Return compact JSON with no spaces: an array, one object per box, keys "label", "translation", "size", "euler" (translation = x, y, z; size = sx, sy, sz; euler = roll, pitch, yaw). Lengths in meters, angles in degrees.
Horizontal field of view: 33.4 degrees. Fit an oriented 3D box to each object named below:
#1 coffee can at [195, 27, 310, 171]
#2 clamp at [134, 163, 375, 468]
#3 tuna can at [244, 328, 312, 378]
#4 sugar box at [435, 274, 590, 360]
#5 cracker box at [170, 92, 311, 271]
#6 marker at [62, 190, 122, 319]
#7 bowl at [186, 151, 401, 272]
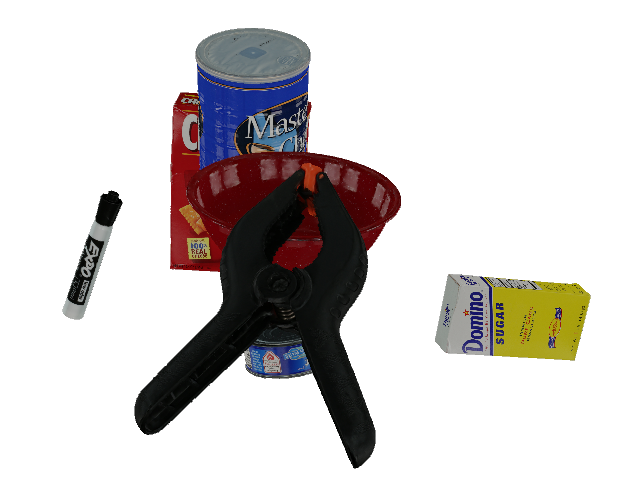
[{"label":"coffee can","translation":[-0.062,-0.111,0.988],"size":[0.103,0.140,0.103],"euler":[2,35,-1]},{"label":"clamp","translation":[-0.011,0.038,0.554],"size":[0.120,0.171,0.039],"euler":[17,-27,11]},{"label":"tuna can","translation":[-0.029,0.096,0.990],"size":[0.086,0.034,0.086],"euler":[-7,15,2]},{"label":"sugar box","translation":[0.236,0.096,1.316],"size":[0.176,0.093,0.048],"euler":[3,18,-16]},{"label":"cracker box","translation":[-0.100,-0.066,1.317],"size":[0.164,0.214,0.072],"euler":[4,22,0]},{"label":"marker","translation":[-0.194,0.012,0.909],"size":[0.020,0.121,0.020],"euler":[20,21,-8]},{"label":"bowl","translation":[-0.021,-0.014,0.809],"size":[0.162,0.055,0.162],"euler":[3,26,-1]}]
